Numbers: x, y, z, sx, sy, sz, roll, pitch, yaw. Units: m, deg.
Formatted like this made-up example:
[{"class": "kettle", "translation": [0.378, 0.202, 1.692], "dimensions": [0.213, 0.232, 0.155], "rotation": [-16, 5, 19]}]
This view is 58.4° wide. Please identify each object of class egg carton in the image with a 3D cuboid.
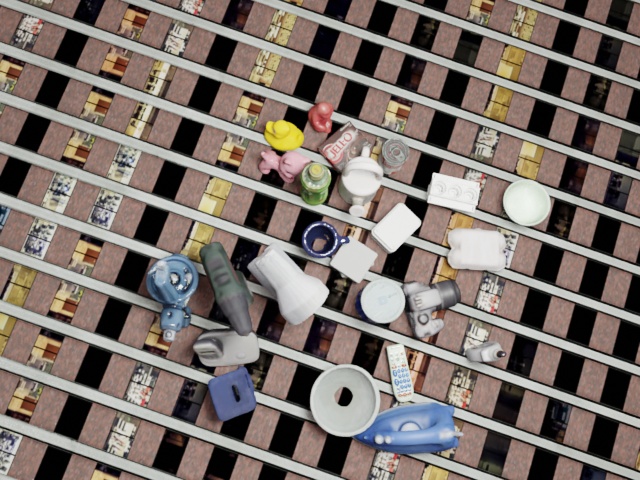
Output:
[{"class": "egg carton", "translation": [0.396, 0.024, 1.453], "dimensions": [0.150, 0.069, 0.107], "rotation": [3, 81, -2]}]

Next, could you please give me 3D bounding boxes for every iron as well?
[{"class": "iron", "translation": [0.204, 0.456, 1.342], "dimensions": [0.258, 0.141, 0.119], "rotation": [-6, 81, -3]}]

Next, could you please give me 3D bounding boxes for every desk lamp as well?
[{"class": "desk lamp", "translation": [-0.083, 0.098, 1.346], "dimensions": [0.118, 0.213, 0.203], "rotation": [-43, 85, -8]}]

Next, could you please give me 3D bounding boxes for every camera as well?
[{"class": "camera", "translation": [0.282, 0.159, 1.411], "dimensions": [0.137, 0.101, 0.143], "rotation": [-15, 82, -5]}]

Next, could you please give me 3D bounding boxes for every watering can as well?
[{"class": "watering can", "translation": [0.103, -0.145, 1.402], "dimensions": [0.101, 0.194, 0.173], "rotation": [-13, 82, -4]}]

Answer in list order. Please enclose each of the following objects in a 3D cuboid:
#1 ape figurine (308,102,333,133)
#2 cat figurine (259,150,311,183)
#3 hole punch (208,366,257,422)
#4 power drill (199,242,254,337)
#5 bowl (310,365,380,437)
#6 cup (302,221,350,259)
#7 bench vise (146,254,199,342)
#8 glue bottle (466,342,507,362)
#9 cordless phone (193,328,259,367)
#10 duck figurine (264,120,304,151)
[{"class": "ape figurine", "translation": [0.007, -0.325, 1.477], "dimensions": [0.076, 0.092, 0.078], "rotation": [39, 82, 4]}, {"class": "cat figurine", "translation": [-0.091, -0.195, 1.439], "dimensions": [0.128, 0.117, 0.067], "rotation": [19, 81, 1]}, {"class": "hole punch", "translation": [-0.207, 0.364, 1.362], "dimensions": [0.101, 0.091, 0.108], "rotation": [-19, 82, -5]}, {"class": "power drill", "translation": [-0.207, 0.119, 1.340], "dimensions": [0.075, 0.208, 0.229], "rotation": [-26, 83, -6]}, {"class": "bowl", "translation": [0.058, 0.383, 1.380], "dimensions": [0.167, 0.074, 0.167], "rotation": [0, 81, -3]}, {"class": "cup", "translation": [0.013, 0.005, 1.425], "dimensions": [0.118, 0.095, 0.092], "rotation": [-1, 81, -3]}, {"class": "bench vise", "translation": [-0.336, 0.125, 1.327], "dimensions": [0.121, 0.219, 0.207], "rotation": [-16, 82, -5]}, {"class": "glue bottle", "translation": [0.406, 0.270, 1.364], "dimensions": [0.078, 0.173, 0.037], "rotation": [-16, 82, -5]}, {"class": "cordless phone", "translation": [-0.219, 0.249, 1.331], "dimensions": [0.147, 0.185, 0.094], "rotation": [-7, 82, -3]}, {"class": "duck figurine", "translation": [-0.092, -0.276, 1.468], "dimensions": [0.104, 0.086, 0.077], "rotation": [17, 81, 0]}]
